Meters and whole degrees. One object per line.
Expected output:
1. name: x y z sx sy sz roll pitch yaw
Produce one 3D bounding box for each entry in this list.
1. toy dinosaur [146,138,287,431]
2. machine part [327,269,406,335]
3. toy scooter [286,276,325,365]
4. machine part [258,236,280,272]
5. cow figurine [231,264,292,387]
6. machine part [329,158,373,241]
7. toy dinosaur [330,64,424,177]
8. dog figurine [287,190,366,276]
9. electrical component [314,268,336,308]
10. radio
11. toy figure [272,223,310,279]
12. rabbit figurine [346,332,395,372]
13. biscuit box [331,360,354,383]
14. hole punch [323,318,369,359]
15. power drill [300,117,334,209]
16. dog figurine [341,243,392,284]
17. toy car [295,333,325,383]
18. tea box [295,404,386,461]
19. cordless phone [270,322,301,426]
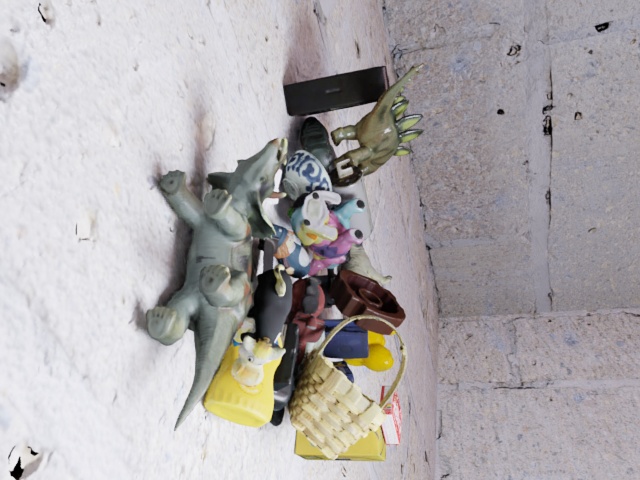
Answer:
1. toy dinosaur: -0.134 0.042 0.725 0.192 0.131 0.405 46 48 -62
2. machine part: 0.104 0.139 1.195 0.056 0.179 0.179 -59 172 18
3. toy scooter: -0.028 0.140 1.007 0.135 0.075 0.184 122 -19 -57
4. machine part: -0.093 0.058 0.934 0.084 0.039 0.139 97 -6 -58
5. cow figurine: -0.077 0.119 0.762 0.068 0.098 0.167 24 46 -21
6. machine part: 0.067 -0.077 1.174 0.242 0.079 0.079 73 20 -46
7. toy dinosaur: 0.129 -0.237 1.211 0.105 0.199 0.471 61 -8 10
8. dog figurine: -0.002 -0.003 1.136 0.219 0.191 0.108 133 -38 -54
9. electrical component: 0.010 0.098 1.253 0.075 0.048 0.119 -8 91 -73
10. radio: 0.045 -0.332 1.216 0.131 0.230 0.073 -45 127 -74
11. toy figure: -0.064 0.017 1.038 0.154 0.058 0.064 60 4 -49
12. rabbit figurine: 0.126 0.265 1.388 0.121 0.162 0.173 66 3 -48
13. biscuit box: 0.035 0.298 1.139 0.202 0.059 0.062 115 -25 -84
14. hole punch: 0.060 0.227 1.246 0.115 0.142 0.092 67 26 -72
15. power drill: 0.004 -0.169 1.248 0.232 0.086 0.207 -101 -175 -66
16. dog figurine: 0.078 0.076 1.445 0.190 0.121 0.172 53 44 -9
17. toy car: -0.024 0.252 1.081 0.073 0.056 0.202 59 30 -54
18. tea box: 0.042 0.380 1.061 0.068 0.170 0.098 61 27 -53
19. cordless phone: -0.074 0.232 0.930 0.184 0.089 0.147 80 13 -50
